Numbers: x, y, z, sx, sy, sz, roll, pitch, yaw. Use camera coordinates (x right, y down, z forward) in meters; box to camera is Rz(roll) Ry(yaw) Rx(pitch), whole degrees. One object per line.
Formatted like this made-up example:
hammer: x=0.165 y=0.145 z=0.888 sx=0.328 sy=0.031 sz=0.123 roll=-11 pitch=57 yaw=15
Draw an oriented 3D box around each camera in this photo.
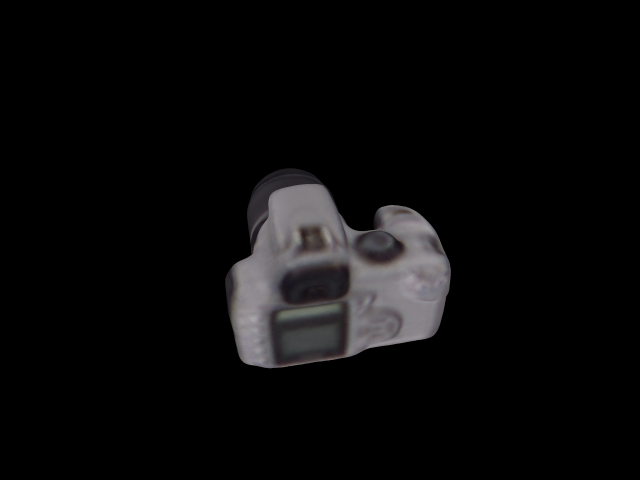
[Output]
camera: x=0.004 y=0.001 z=0.400 sx=0.143 sy=0.101 sz=0.136 roll=-8 pitch=43 yaw=-8
